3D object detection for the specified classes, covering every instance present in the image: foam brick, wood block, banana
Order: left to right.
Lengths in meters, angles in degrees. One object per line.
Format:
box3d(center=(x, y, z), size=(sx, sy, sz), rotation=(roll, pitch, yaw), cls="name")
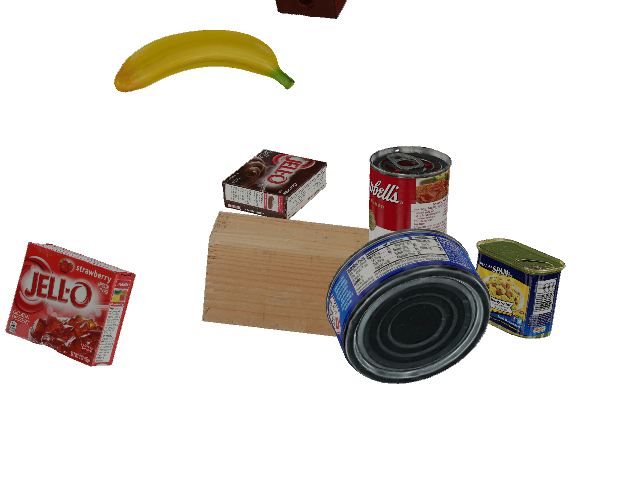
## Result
box3d(center=(-0.121, -0.184, 1.082), size=(0.197, 0.070, 0.037), rotation=(-7, -39, -29), cls="banana")
box3d(center=(-0.007, -0.220, 0.835), size=(0.053, 0.051, 0.078), rotation=(9, -36, 17), cls="foam brick")
box3d(center=(-0.008, 0.037, 1.070), size=(0.206, 0.091, 0.090), rotation=(7, 20, -1), cls="wood block")

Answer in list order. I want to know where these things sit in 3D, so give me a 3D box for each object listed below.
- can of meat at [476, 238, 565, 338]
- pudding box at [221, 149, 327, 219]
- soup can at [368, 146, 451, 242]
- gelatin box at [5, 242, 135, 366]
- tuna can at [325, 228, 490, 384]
box3d(center=(0.216, 0.053, 1.185), size=(0.057, 0.084, 0.102), rotation=(-9, 23, -36), cls="can of meat")
box3d(center=(-0.055, -0.069, 1.312), size=(0.090, 0.039, 0.113), rotation=(13, 33, 23), cls="pudding box")
box3d(center=(0.075, -0.021, 0.902), size=(0.068, 0.102, 0.068), rotation=(0, 25, 0), cls="soup can")
box3d(center=(-0.191, 0.047, 0.809), size=(0.089, 0.073, 0.030), rotation=(17, 4, 25), cls="gelatin box")
box3d(center=(0.048, 0.037, 0.580), size=(0.086, 0.086, 0.034), rotation=(0, 37, -19), cls="tuna can")
